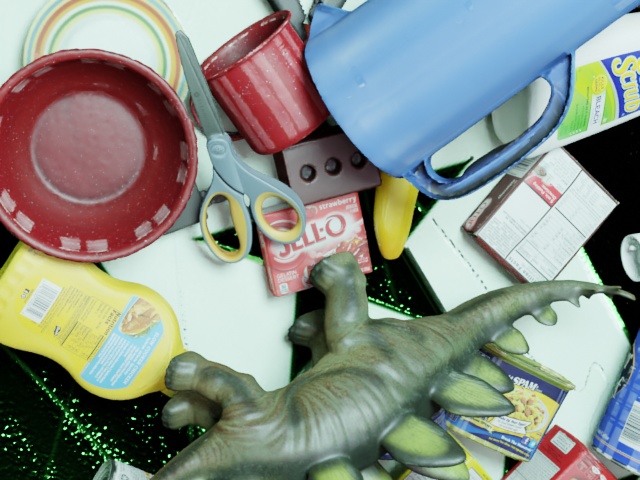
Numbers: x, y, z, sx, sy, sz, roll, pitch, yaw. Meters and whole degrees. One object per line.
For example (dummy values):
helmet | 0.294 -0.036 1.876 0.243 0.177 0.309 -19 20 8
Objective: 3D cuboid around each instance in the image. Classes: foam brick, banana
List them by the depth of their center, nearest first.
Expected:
foam brick | 0.005 -0.063 0.884 0.078 0.051 0.053 -16 104 -11
banana | 0.092 -0.079 0.911 0.069 0.037 0.198 34 90 -17

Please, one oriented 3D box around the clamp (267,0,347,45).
clamp | -0.002 -0.263 0.853 0.164 0.036 0.210 -10 104 -12

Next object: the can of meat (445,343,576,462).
can of meat | 0.164 0.143 0.960 0.102 0.057 0.084 26 94 -17

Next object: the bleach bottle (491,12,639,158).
bleach bottle | 0.268 -0.155 0.916 0.250 0.068 0.102 -21 129 -16

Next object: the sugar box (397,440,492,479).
sugar box | 0.077 0.259 0.948 0.176 0.048 0.093 -41 137 -2

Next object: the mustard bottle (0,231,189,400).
mustard bottle | -0.172 0.074 0.860 0.191 0.058 0.096 33 91 -17

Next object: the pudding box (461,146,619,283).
pudding box | 0.196 -0.021 0.948 0.090 0.039 0.113 41 90 -19

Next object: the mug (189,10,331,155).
mug | -0.050 -0.117 0.848 0.117 0.093 0.081 -26 114 23

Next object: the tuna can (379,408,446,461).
tuna can | 0.066 0.158 0.922 0.086 0.086 0.034 -9 103 -13

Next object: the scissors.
scissors | -0.058 -0.066 0.826 0.096 0.016 0.202 2 124 2

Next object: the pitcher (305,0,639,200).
pitcher | 0.124 -0.152 0.796 0.243 0.145 0.149 -33 132 22

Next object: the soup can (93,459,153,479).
soup can | -0.143 0.232 0.892 0.102 0.068 0.068 26 93 -17

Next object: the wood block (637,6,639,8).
wood block | 0.209 -0.259 0.880 0.205 0.091 0.090 10 97 -15

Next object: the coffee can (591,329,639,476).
coffee can | 0.323 0.145 0.977 0.102 0.103 0.140 19 95 -17

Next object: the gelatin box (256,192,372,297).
gelatin box | -0.006 0.001 0.904 0.089 0.030 0.073 -14 103 -12

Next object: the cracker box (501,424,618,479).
cracker box | 0.210 0.307 0.994 0.213 0.072 0.164 -45 107 -2

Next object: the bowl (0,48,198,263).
bowl | -0.176 -0.066 0.812 0.162 0.055 0.162 -3 104 -11
